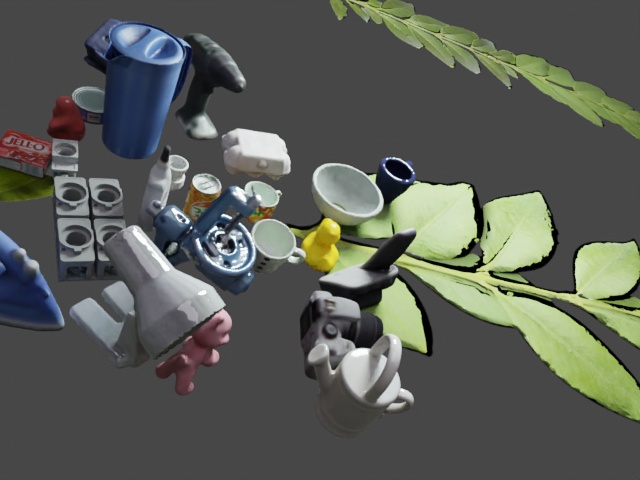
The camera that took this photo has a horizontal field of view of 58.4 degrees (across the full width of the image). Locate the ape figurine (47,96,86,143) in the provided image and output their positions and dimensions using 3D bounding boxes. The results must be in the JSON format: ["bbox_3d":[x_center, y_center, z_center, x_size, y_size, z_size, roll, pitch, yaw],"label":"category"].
[{"bbox_3d":[-0.482,-0.234,1.086,0.076,0.092,0.078,34,42,5],"label":"ape figurine"}]

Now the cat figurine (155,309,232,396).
[{"bbox_3d":[-0.179,0.151,0.859,0.067,0.117,0.128,33,42,5],"label":"cat figurine"}]

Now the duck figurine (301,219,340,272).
[{"bbox_3d":[0.010,0.004,1.132,0.078,0.086,0.104,16,43,-15],"label":"duck figurine"}]

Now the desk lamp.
[{"bbox_3d":[-0.247,0.093,0.805,0.203,0.213,0.118,41,43,13],"label":"desk lamp"}]

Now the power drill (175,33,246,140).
[{"bbox_3d":[-0.239,-0.321,1.220,0.076,0.208,0.229,-12,56,-37],"label":"power drill"}]

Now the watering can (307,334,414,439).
[{"bbox_3d":[0.064,0.215,0.874,0.173,0.194,0.101,8,46,-22],"label":"watering can"}]

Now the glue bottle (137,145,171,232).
[{"bbox_3d":[-0.283,-0.097,1.002,0.037,0.173,0.078,19,43,-12],"label":"glue bottle"}]

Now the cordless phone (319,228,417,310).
[{"bbox_3d":[0.093,0.044,1.064,0.148,0.185,0.094,-20,60,-40],"label":"cordless phone"}]

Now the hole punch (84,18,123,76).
[{"bbox_3d":[-0.462,-0.431,1.291,0.108,0.091,0.101,31,42,2],"label":"hole punch"}]

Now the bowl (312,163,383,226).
[{"bbox_3d":[0.049,-0.087,1.251,0.168,0.074,0.167,16,43,-15],"label":"bowl"}]

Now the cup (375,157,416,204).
[{"bbox_3d":[0.172,-0.138,1.355,0.091,0.095,0.118,40,43,12],"label":"cup"}]

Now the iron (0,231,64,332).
[{"bbox_3d":[-0.468,0.023,0.805,0.258,0.141,0.119,29,42,0],"label":"iron"}]

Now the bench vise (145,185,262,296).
[{"bbox_3d":[-0.188,-0.015,0.940,0.208,0.219,0.121,17,43,-14],"label":"bench vise"}]

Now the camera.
[{"bbox_3d":[0.044,0.160,0.987,0.137,0.100,0.143,12,44,-19],"label":"camera"}]

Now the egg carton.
[{"bbox_3d":[-0.139,-0.184,1.246,0.151,0.069,0.107,4,48,-26],"label":"egg carton"}]
